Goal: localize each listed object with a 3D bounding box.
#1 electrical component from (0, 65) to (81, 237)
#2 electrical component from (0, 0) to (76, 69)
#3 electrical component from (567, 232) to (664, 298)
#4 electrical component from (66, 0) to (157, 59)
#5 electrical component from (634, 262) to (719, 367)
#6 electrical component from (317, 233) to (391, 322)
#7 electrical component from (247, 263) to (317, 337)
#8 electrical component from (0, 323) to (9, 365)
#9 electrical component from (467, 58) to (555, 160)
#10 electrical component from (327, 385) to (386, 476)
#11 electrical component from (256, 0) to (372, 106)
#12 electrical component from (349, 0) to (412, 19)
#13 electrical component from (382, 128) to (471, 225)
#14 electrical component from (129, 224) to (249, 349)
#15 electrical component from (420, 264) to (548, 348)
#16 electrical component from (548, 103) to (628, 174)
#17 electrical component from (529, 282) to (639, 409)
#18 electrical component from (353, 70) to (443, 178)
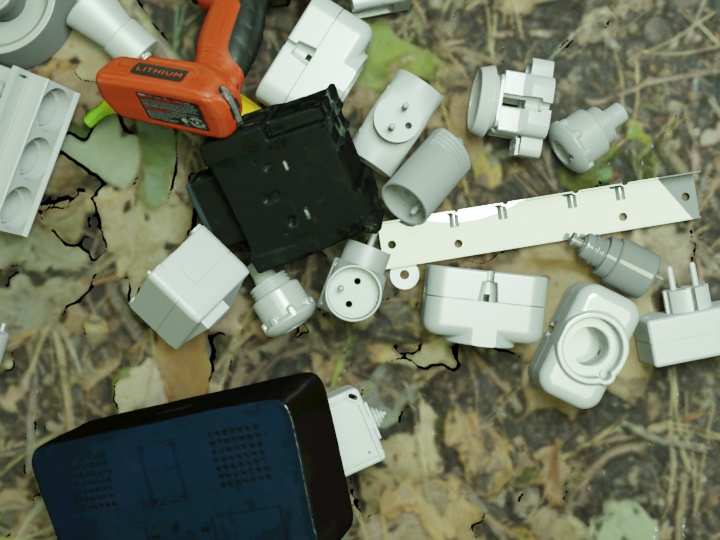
[{"bbox_3d":[-0.277,-0.095,0.845,0.063,0.079,0.121,21,91,20],"label":"electrical component"},{"bbox_3d":[-0.284,-0.215,0.844,0.108,0.060,0.108,0,91,-2],"label":"electrical component"},{"bbox_3d":[0.206,-0.008,0.873,0.078,0.040,0.040,26,90,-2],"label":"electrical component"},{"bbox_3d":[-0.195,-0.190,0.858,0.065,0.044,0.044,43,90,-7],"label":"electrical component"},{"bbox_3d":[0.267,0.032,0.873,0.083,0.047,0.075,-11,92,-1],"label":"electrical component"},{"bbox_3d":[0.000,0.000,0.849,0.044,0.077,0.079,20,90,-2],"label":"electrical component"},{"bbox_3d":[-0.068,0.020,0.865,0.048,0.048,0.062,-32,85,-1],"label":"electrical component"},{"bbox_3d":[-0.310,0.076,0.860,0.040,0.040,0.078,17,91,-2],"label":"electrical component"},{"bbox_3d":[0.119,-0.131,0.860,0.057,0.058,0.078,9,91,-5],"label":"electrical component"},{"bbox_3d":[-0.025,0.133,0.863,0.096,0.061,0.061,-23,90,-8],"label":"electrical component"},{"bbox_3d":[-0.033,-0.161,0.856,0.059,0.054,0.095,32,90,-2],"label":"electrical component"},{"bbox_3d":[0.014,-0.252,0.857,0.056,0.050,0.089,-11,92,-1],"label":"electrical component"},{"bbox_3d":[0.058,-0.078,0.860,0.043,0.043,0.081,42,62,-2],"label":"electrical component"},{"bbox_3d":[-0.133,0.019,0.842,0.061,0.096,0.061,44,61,-2],"label":"electrical component"},{"bbox_3d":[0.098,0.030,0.864,0.095,0.054,0.059,6,91,-2],"label":"electrical component"},{"bbox_3d":[0.187,-0.111,0.870,0.062,0.048,0.048,-34,92,-8],"label":"electrical component"},{"bbox_3d":[0.181,0.060,0.865,0.054,0.059,0.095,26,90,-2],"label":"electrical component"},{"bbox_3d":[0.028,-0.117,0.846,0.043,0.079,0.077,33,90,-2],"label":"electrical component"}]
